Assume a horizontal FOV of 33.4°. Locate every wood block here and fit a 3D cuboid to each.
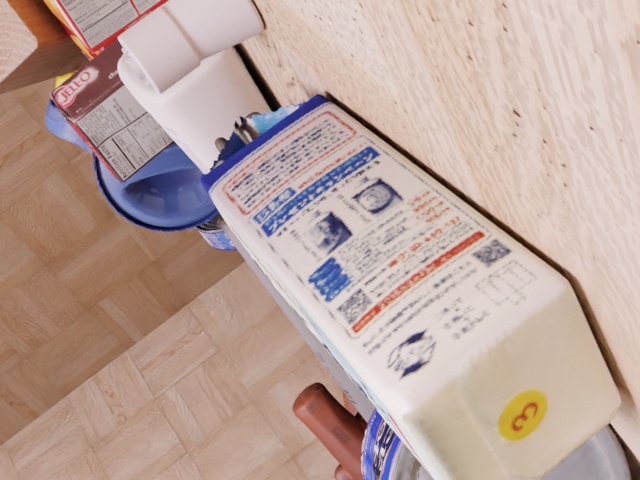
[{"bbox_3d":[-0.268,-0.208,1.010,0.091,0.090,0.205,53,-157,-4],"label":"wood block"}]

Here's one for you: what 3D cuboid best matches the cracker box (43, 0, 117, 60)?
[{"bbox_3d":[-0.192,-0.216,0.851,0.164,0.072,0.214,53,174,-12],"label":"cracker box"}]

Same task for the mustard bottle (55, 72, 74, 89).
[{"bbox_3d":[-0.237,-0.196,1.214,0.191,0.096,0.058,-93,11,-60],"label":"mustard bottle"}]

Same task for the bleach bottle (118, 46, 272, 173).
[{"bbox_3d":[-0.033,-0.034,0.730,0.250,0.068,0.103,54,175,-36],"label":"bleach bottle"}]

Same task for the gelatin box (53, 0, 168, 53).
[{"bbox_3d":[-0.127,-0.160,0.639,0.030,0.073,0.089,52,175,16],"label":"gelatin box"}]

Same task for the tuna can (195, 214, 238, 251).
[{"bbox_3d":[-0.080,-0.031,1.021,0.033,0.086,0.086,54,175,-40],"label":"tuna can"}]

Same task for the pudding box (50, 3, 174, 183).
[{"bbox_3d":[-0.126,-0.105,0.769,0.039,0.113,0.090,48,173,27],"label":"pudding box"}]

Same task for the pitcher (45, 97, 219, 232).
[{"bbox_3d":[-0.168,-0.108,1.017,0.149,0.145,0.243,61,175,-23],"label":"pitcher"}]

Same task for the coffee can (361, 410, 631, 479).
[{"bbox_3d":[0.076,0.113,0.509,0.103,0.103,0.140,53,175,2],"label":"coffee can"}]
